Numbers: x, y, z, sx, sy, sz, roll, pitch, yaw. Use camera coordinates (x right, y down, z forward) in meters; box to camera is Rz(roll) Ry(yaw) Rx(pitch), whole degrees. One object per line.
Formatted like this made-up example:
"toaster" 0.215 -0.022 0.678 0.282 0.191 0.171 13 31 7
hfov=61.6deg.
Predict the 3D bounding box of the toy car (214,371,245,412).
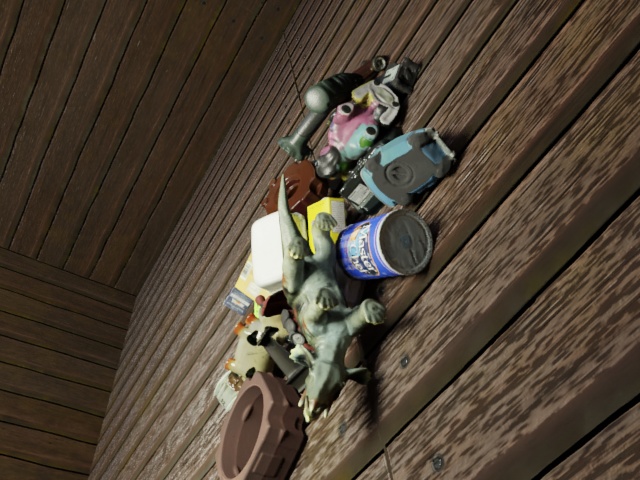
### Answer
"toy car" -0.172 0.305 1.212 0.074 0.056 0.201 45 115 22

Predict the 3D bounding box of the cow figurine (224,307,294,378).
"cow figurine" -0.109 0.206 1.091 0.085 0.127 0.194 -37 -29 -60

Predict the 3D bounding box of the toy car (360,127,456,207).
"toy car" 0.155 -0.139 0.927 0.161 0.109 0.103 -35 18 36

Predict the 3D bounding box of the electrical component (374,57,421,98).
"electrical component" 0.164 -0.349 1.192 0.119 0.047 0.075 -7 60 65

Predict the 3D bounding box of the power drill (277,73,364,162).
"power drill" 0.006 -0.277 1.195 0.207 0.086 0.232 -44 -1 27

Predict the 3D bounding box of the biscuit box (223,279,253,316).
"biscuit box" -0.191 0.122 1.404 0.059 0.063 0.203 -57 6 16

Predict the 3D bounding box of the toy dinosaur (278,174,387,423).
"toy dinosaur" -0.009 0.093 0.881 0.192 0.131 0.405 115 146 -43

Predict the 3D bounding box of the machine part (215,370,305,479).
"machine part" -0.112 0.368 1.012 0.201 0.087 0.202 -65 23 2

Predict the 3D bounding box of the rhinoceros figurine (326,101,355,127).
"rhinoceros figurine" 0.085 -0.298 1.295 0.112 0.073 0.190 -55 20 -2

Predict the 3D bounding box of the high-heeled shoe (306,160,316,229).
"high-heeled shoe" -0.015 -0.090 1.335 0.145 0.086 0.249 -25 55 13

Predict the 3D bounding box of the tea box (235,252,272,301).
"tea box" -0.097 0.102 1.183 0.170 0.068 0.098 31 96 36

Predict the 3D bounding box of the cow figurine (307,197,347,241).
"cow figurine" -0.005 -0.003 1.177 0.167 0.068 0.098 -65 6 -10

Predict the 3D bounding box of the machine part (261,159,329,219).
"machine part" -0.059 -0.108 1.265 0.179 0.056 0.179 -29 41 29

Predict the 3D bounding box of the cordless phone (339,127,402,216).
"cordless phone" 0.113 -0.151 1.087 0.146 0.089 0.184 -49 15 35

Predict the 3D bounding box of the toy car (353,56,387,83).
"toy car" 0.086 -0.398 1.352 0.202 0.053 0.089 -37 16 -11

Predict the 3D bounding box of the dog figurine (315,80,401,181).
"dog figurine" 0.072 -0.224 1.187 0.191 0.108 0.219 -47 -4 -30

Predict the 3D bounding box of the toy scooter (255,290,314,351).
"toy scooter" -0.043 0.137 0.990 0.184 0.135 0.075 54 130 48

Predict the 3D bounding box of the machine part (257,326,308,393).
"machine part" -0.061 0.224 1.001 0.039 0.139 0.084 -38 -7 -47
